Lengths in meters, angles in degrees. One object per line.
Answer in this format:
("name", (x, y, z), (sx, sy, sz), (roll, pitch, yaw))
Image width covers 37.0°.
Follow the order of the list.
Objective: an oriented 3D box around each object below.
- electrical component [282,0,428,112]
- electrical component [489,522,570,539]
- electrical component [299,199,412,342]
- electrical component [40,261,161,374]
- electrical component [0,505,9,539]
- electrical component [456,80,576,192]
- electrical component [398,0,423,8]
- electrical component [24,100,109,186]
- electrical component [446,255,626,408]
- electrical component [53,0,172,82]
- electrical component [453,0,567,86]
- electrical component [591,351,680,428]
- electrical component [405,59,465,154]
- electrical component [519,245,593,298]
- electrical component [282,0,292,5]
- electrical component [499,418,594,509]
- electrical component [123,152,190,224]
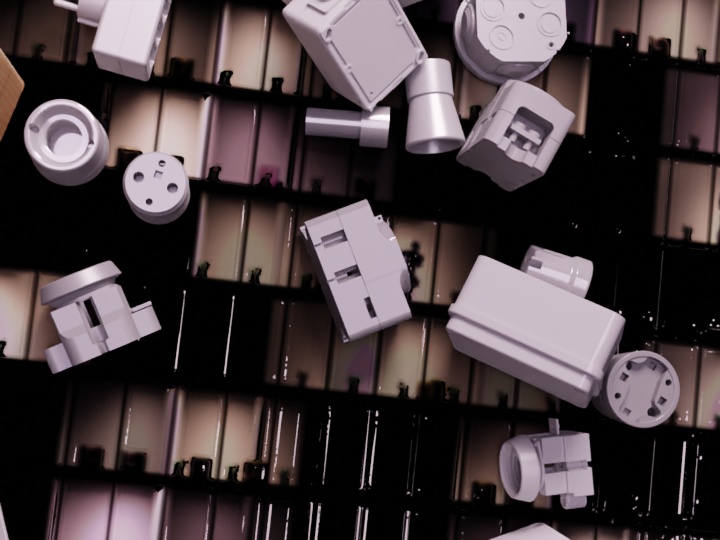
("electrical component", (-0.008, -0.172, 0.758), (0.062, 0.061, 0.096), (-44, 135, -7))
("electrical component", (0.103, 0.226, 0.740), (0.109, 0.109, 0.056), (-17, 91, -9))
("electrical component", (0.000, 0.000, 0.770), (0.056, 0.050, 0.089), (-21, 89, -9))
("electrical component", (-0.184, 0.029, 0.738), (0.078, 0.058, 0.057), (-23, 92, -10))
("electrical component", (-0.308, 0.127, 0.711), (0.105, 0.060, 0.186), (-14, 88, -9))
("electrical component", (0.112, -0.098, 0.774), (0.050, 0.089, 0.055), (30, 82, -5))
("electrical component", (0.021, -0.274, 0.773), (0.062, 0.089, 0.150), (-23, 89, -9))
("electrical component", (-0.205, -0.089, 0.748), (0.055, 0.047, 0.055), (1, 86, -8))
("electrical component", (0.122, 0.045, 0.756), (0.113, 0.078, 0.057), (24, 79, 17))
("electrical component", (-0.176, -0.187, 0.760), (0.076, 0.047, 0.083), (15, 84, -7))
("electrical component", (0.113, -0.181, 0.800), (0.080, 0.051, 0.080), (1, 86, -8))
("electrical component", (0.200, 0.087, 0.795), (0.055, 0.047, 0.055), (1, 86, -8))
("electrical component", (0.052, -0.122, 0.792), (0.044, 0.044, 0.065), (-4, 82, -9))
("electrical component", (0.144, 0.005, 0.797), (0.046, 0.040, 0.040), (19, 83, -2))
("electrical component", (-0.039, -0.225, 0.786), (0.048, 0.048, 0.062), (-10, 70, -9))
("electrical component", (0.135, 0.142, 0.783), (0.055, 0.048, 0.066), (-3, 87, -16))
("electrical component", (-0.142, -0.057, 0.751), (0.045, 0.055, 0.045), (1, 86, -8))
